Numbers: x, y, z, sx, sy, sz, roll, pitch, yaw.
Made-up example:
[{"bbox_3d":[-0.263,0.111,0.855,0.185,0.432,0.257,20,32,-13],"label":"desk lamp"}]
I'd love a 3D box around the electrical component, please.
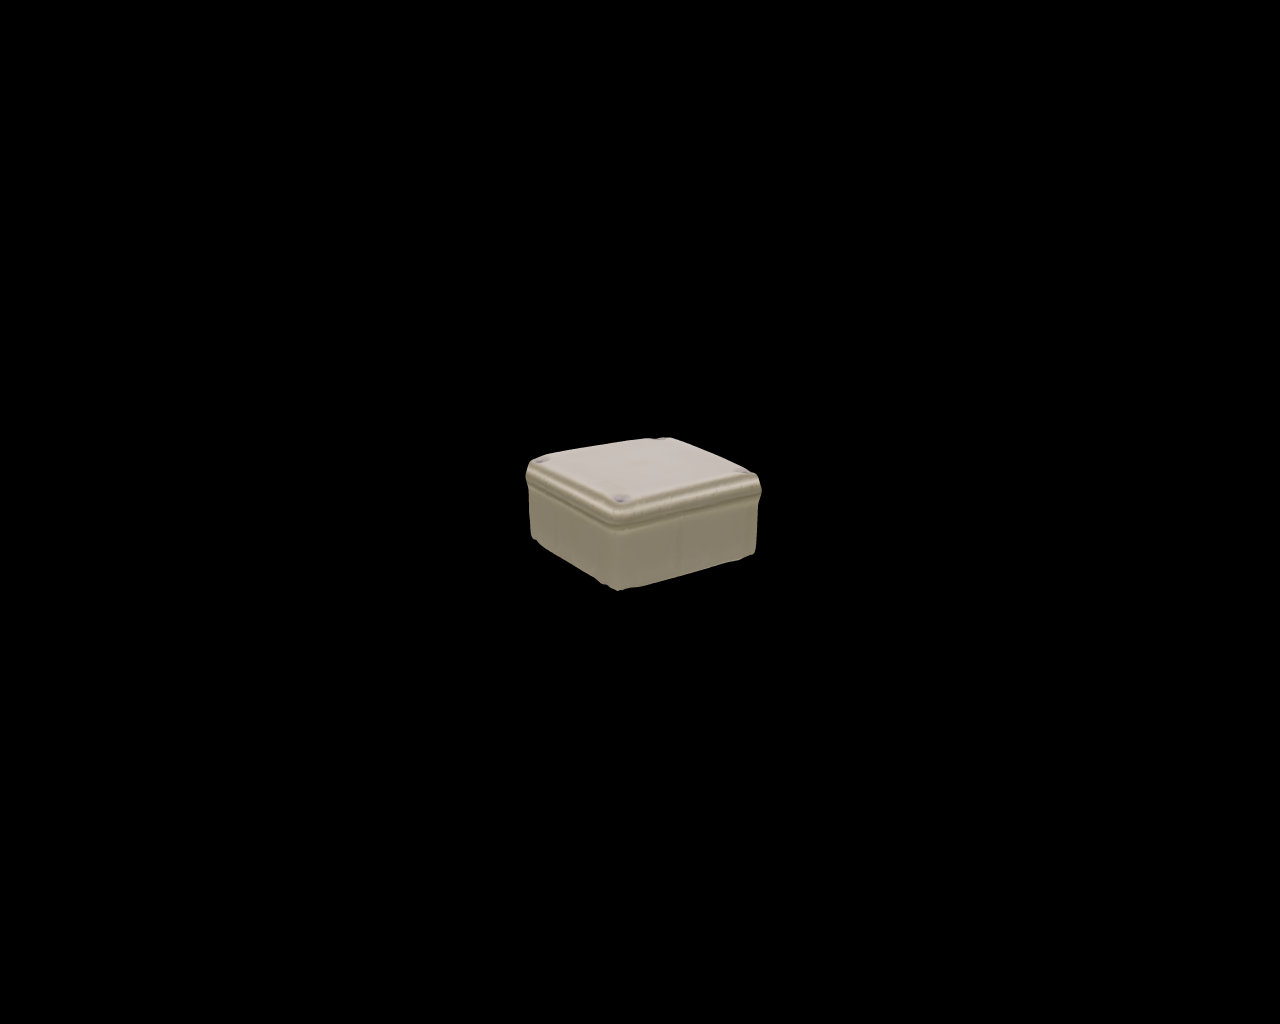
[{"bbox_3d":[0.001,-0.003,0.650,0.109,0.056,0.109,-12,23,-31],"label":"electrical component"}]
